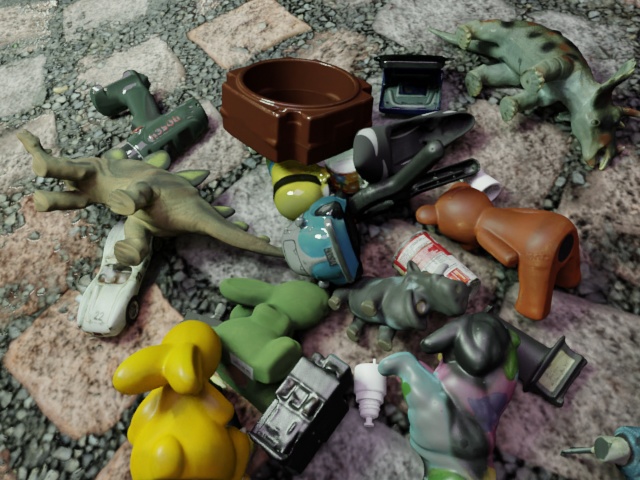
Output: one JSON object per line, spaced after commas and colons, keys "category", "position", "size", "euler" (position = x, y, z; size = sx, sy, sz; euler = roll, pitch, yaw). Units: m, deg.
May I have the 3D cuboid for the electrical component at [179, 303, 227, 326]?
{"category": "electrical component", "position": [-0.168, 0.127, 0.749], "size": [0.063, 0.021, 0.094], "euler": [15, 62, 18]}

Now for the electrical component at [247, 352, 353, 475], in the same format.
{"category": "electrical component", "position": [-0.014, 0.197, 0.625], "size": [0.058, 0.114, 0.134], "euler": [31, 69, 23]}

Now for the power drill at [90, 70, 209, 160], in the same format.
{"category": "power drill", "position": [-0.331, -0.203, 0.952], "size": [0.232, 0.085, 0.207], "euler": [-34, 55, -14]}

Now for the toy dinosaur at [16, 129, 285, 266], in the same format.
{"category": "toy dinosaur", "position": [-0.238, -0.056, 0.785], "size": [0.472, 0.105, 0.198], "euler": [29, 31, 8]}

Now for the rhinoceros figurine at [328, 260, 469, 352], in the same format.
{"category": "rhinoceros figurine", "position": [0.097, 0.077, 0.668], "size": [0.112, 0.073, 0.190], "euler": [-37, 16, -32]}

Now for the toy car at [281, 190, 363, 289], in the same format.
{"category": "toy car", "position": [-0.002, -0.002, 0.731], "size": [0.103, 0.109, 0.162], "euler": [-16, 21, 9]}

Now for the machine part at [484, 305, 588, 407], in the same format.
{"category": "machine part", "position": [0.252, 0.137, 0.669], "size": [0.139, 0.039, 0.084], "euler": [32, 76, 23]}

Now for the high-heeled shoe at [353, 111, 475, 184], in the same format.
{"category": "high-heeled shoe", "position": [0.144, -0.143, 0.788], "size": [0.145, 0.086, 0.249], "euler": [-10, 16, 25]}

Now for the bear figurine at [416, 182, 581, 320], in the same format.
{"category": "bear figurine", "position": [0.236, 0.002, 0.724], "size": [0.120, 0.131, 0.196], "euler": [-34, 35, -32]}

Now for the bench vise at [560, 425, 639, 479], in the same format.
{"category": "bench vise", "position": [0.391, 0.172, 0.563], "size": [0.224, 0.128, 0.240], "euler": [7, 76, 4]}

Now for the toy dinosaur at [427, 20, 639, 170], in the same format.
{"category": "toy dinosaur", "position": [0.354, -0.291, 0.884], "size": [0.192, 0.131, 0.405], "euler": [-15, 52, -15]}

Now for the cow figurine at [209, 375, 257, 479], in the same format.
{"category": "cow figurine", "position": [-0.129, 0.228, 0.655], "size": [0.168, 0.068, 0.098], "euler": [32, 62, 24]}

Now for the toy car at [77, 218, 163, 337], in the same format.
{"category": "toy car", "position": [-0.294, 0.047, 0.799], "size": [0.074, 0.056, 0.202], "euler": [3, 59, 11]}

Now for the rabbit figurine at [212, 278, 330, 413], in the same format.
{"category": "rabbit figurine", "position": [-0.063, 0.116, 0.706], "size": [0.159, 0.121, 0.170], "euler": [23, 46, 29]}

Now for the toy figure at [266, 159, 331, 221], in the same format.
{"category": "toy figure", "position": [-0.043, -0.105, 0.842], "size": [0.089, 0.082, 0.180], "euler": [-18, 58, -8]}

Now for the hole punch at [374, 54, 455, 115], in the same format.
{"category": "hole punch", "position": [0.158, -0.271, 0.925], "size": [0.142, 0.092, 0.116], "euler": [2, 28, 13]}

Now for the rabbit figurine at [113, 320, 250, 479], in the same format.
{"category": "rabbit figurine", "position": [-0.149, 0.162, 0.563], "size": [0.122, 0.162, 0.173], "euler": [-4, 59, 12]}

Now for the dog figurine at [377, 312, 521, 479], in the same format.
{"category": "dog figurine", "position": [0.170, 0.211, 0.589], "size": [0.191, 0.108, 0.219], "euler": [-30, 61, 7]}

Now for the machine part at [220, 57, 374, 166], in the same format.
{"category": "machine part", "position": [-0.034, -0.206, 0.825], "size": [0.201, 0.087, 0.202], "euler": [-28, 48, -35]}
